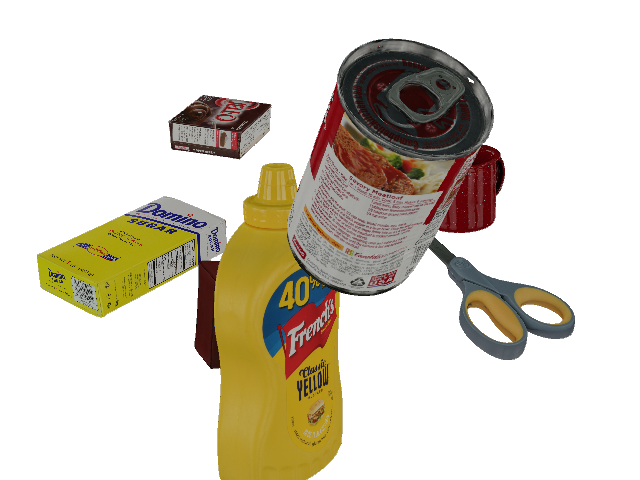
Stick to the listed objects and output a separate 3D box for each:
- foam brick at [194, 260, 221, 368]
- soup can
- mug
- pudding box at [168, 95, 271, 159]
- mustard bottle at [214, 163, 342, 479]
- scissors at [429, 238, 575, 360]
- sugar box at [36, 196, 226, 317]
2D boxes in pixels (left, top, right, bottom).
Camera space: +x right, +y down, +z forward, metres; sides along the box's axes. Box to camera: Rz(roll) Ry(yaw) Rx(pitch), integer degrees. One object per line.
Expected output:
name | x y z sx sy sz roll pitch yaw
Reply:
foam brick | -0.071 0.060 0.881 0.052 0.078 0.051 -1 13 -21
soup can | 0.028 -0.030 0.479 0.068 0.068 0.102 0 -37 -18
mug | 0.167 -0.063 1.221 0.117 0.081 0.093 -21 27 -36
pudding box | -0.117 -0.135 1.261 0.090 0.039 0.113 8 28 13
mustard bottle | -0.024 0.049 0.645 0.058 0.192 0.096 10 19 34
scissors | 0.132 0.027 0.846 0.096 0.016 0.202 -1 32 -11
sugar box | -0.187 0.012 1.082 0.093 0.048 0.175 22 37 32
